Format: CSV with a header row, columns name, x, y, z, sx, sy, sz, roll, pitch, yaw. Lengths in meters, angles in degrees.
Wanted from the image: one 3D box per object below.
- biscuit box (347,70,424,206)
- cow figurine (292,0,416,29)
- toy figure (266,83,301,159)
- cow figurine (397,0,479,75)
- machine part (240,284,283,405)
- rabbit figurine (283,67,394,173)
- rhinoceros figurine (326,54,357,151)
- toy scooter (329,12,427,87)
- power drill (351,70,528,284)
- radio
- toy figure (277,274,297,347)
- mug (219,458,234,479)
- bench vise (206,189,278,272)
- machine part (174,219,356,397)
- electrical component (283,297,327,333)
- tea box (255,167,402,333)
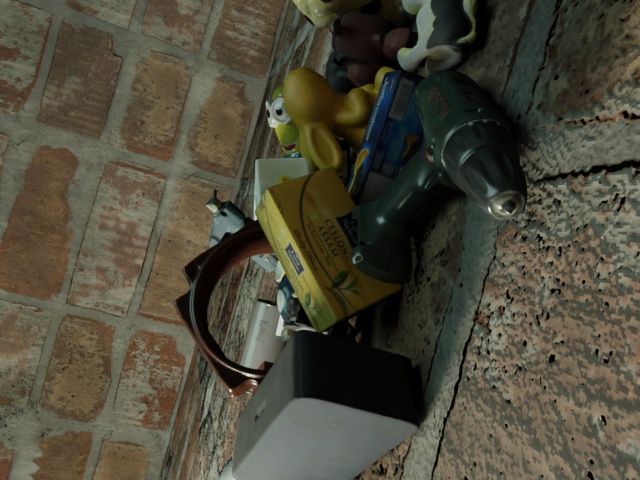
name,x,y,z,sx,sy,sz,roll,pitch,yaw
biscuit box,0.085,-0.107,0.677,0.063,0.059,0.202,-128,54,-71
cow figurine,0.060,-0.357,0.800,0.127,0.195,0.085,64,147,11
toy figure,-0.022,-0.154,0.829,0.082,0.180,0.089,-12,26,30
cow figurine,0.145,-0.277,0.614,0.098,0.068,0.167,155,125,-63
machine part,-0.105,0.202,1.021,0.079,0.079,0.243,-174,100,-75
rabbit figurine,0.025,-0.168,0.742,0.162,0.173,0.122,-69,19,4
rhinoceros figurine,0.027,-0.218,0.897,0.073,0.112,0.190,-138,64,-70
toy scooter,0.065,-0.269,0.764,0.184,0.135,0.075,-172,95,-76
power drill,0.103,-0.048,0.521,0.232,0.086,0.207,-88,16,-45
radio,-0.002,0.190,0.560,0.229,0.131,0.073,121,159,-45
toy figure,-0.040,0.128,0.881,0.064,0.058,0.154,60,-157,-57
mug,-0.105,0.373,0.851,0.107,0.081,0.110,-58,15,21
bench vise,-0.101,-0.045,1.070,0.240,0.223,0.129,-38,14,20
machine part,-0.064,0.084,0.683,0.201,0.201,0.087,53,167,15
electrical component,-0.015,0.113,0.791,0.119,0.075,0.048,150,135,-65
tea box,0.006,0.011,0.625,0.169,0.098,0.068,60,152,12
